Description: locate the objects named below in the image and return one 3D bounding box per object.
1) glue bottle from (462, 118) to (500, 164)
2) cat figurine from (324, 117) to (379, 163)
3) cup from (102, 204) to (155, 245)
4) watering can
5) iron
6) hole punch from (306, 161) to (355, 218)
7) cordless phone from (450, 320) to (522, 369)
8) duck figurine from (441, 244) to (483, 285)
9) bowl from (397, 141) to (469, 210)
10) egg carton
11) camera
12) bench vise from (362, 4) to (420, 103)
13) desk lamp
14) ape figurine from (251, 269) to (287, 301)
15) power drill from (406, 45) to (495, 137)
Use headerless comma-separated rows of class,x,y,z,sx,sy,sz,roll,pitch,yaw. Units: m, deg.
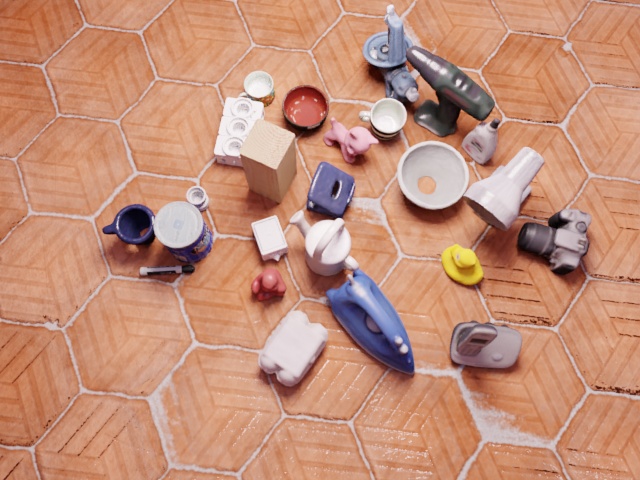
glue bottle,0.381,-0.238,1.320,0.078,0.173,0.037,44,78,10
cat figurine,0.072,-0.241,1.342,0.127,0.118,0.067,40,77,9
cup,-0.415,-0.021,1.279,0.118,0.095,0.091,-13,75,-5
watering can,0.010,0.006,1.232,0.172,0.194,0.101,17,75,3
iron,0.127,0.177,1.215,0.119,0.141,0.258,-38,79,-11
hole punch,0.027,-0.115,1.319,0.101,0.091,0.109,19,75,4
cordless phone,0.356,0.212,1.189,0.147,0.185,0.094,4,74,0
duck figurine,0.326,0.051,1.284,0.077,0.086,0.104,-42,79,-11
bowl,0.258,-0.142,1.342,0.167,0.075,0.167,0,74,-1
egg carton,-0.056,0.233,1.231,0.107,0.069,0.150,33,76,7
camera,0.531,-0.011,1.299,0.136,0.101,0.143,18,75,4
bench vise,0.188,-0.436,1.346,0.121,0.220,0.207,-42,79,-11
desk lamp,0.402,-0.107,1.264,0.118,0.213,0.203,40,77,9
ape figurine,-0.111,0.096,1.257,0.077,0.092,0.076,20,75,4
power drill,0.283,-0.332,1.326,0.229,0.208,0.076,32,76,7
